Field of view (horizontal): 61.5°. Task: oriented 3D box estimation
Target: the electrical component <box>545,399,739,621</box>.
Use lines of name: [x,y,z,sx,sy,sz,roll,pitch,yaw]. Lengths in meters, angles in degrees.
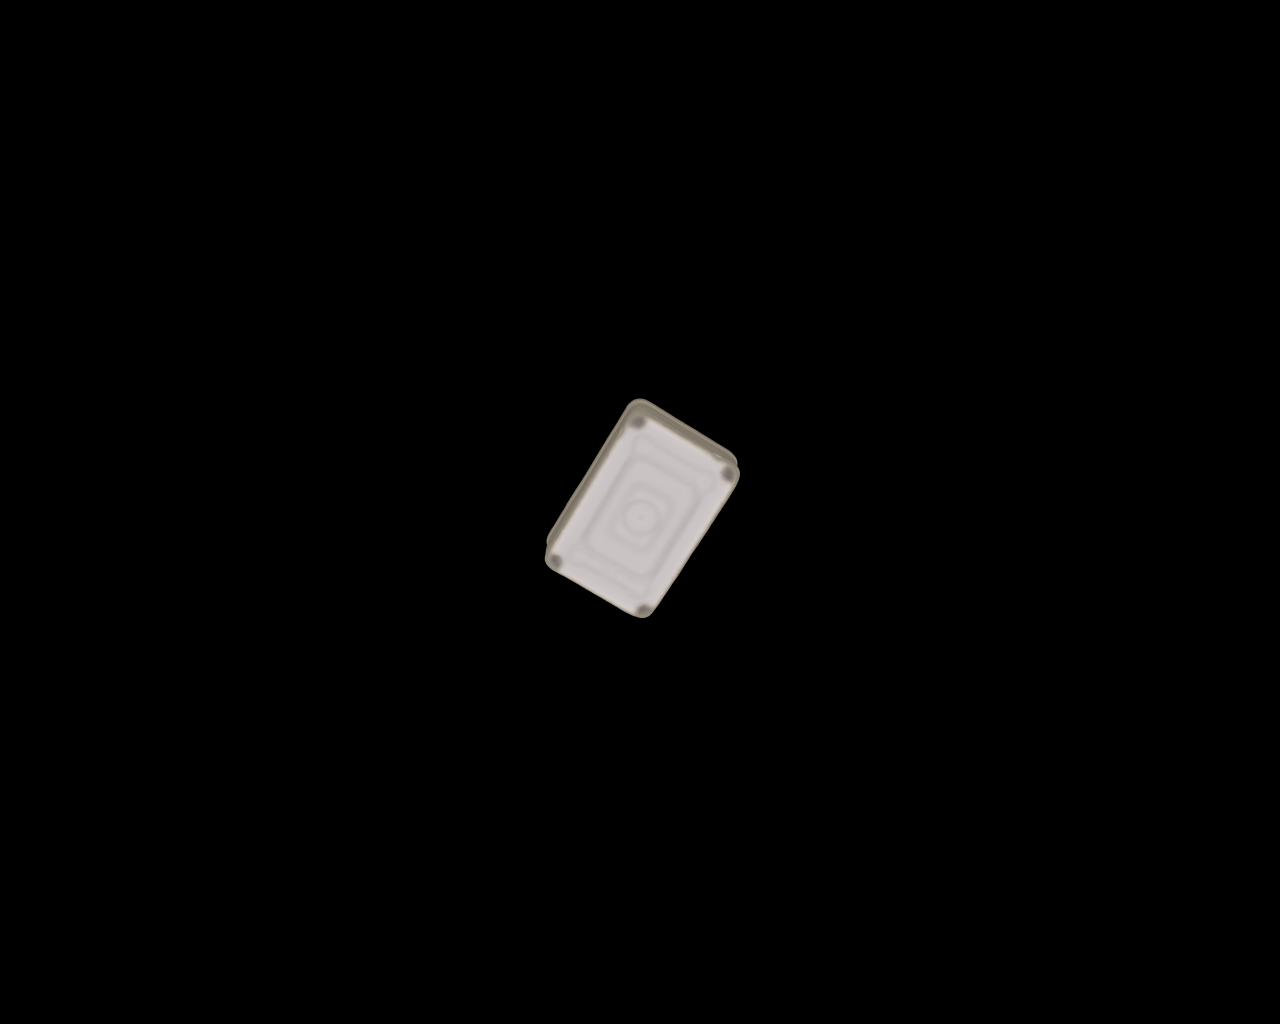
electrical component: [0.001,-0.003,0.650,0.078,0.113,0.057,31,11,-7]
